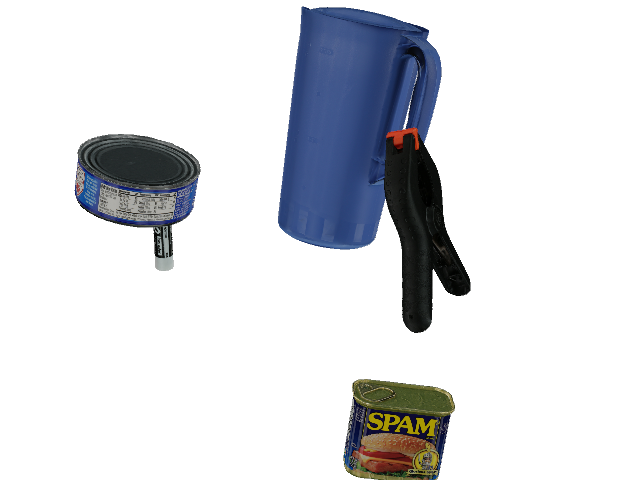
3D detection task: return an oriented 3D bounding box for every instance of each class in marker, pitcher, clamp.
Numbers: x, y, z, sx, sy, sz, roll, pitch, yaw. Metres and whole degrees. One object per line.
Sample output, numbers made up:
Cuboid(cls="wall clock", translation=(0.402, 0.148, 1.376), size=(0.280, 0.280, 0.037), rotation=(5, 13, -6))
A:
Cuboid(cls="marker", translation=(-0.159, -0.026, 1.069), size=(0.020, 0.121, 0.020), rotation=(1, 28, -1))
Cuboid(cls="pitcher", translation=(0.033, -0.116, 1.113), size=(0.145, 0.243, 0.149), rotation=(9, 16, -3))
Cuboid(cls="clamp", translation=(0.084, -0.007, 0.918), size=(0.039, 0.171, 0.120), rotation=(-13, 17, 24))

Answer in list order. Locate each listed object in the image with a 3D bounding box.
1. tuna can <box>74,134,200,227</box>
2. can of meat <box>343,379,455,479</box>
Cuboid(cls="tuna can", translation=(-0.129, -0.042, 0.753), size=(0.086, 0.034, 0.086), rotation=(10, 26, -5))
Cuboid(cls="can of meat", translation=(0.076, 0.192, 1.069), size=(0.102, 0.084, 0.057), rotation=(7, 17, -4))
